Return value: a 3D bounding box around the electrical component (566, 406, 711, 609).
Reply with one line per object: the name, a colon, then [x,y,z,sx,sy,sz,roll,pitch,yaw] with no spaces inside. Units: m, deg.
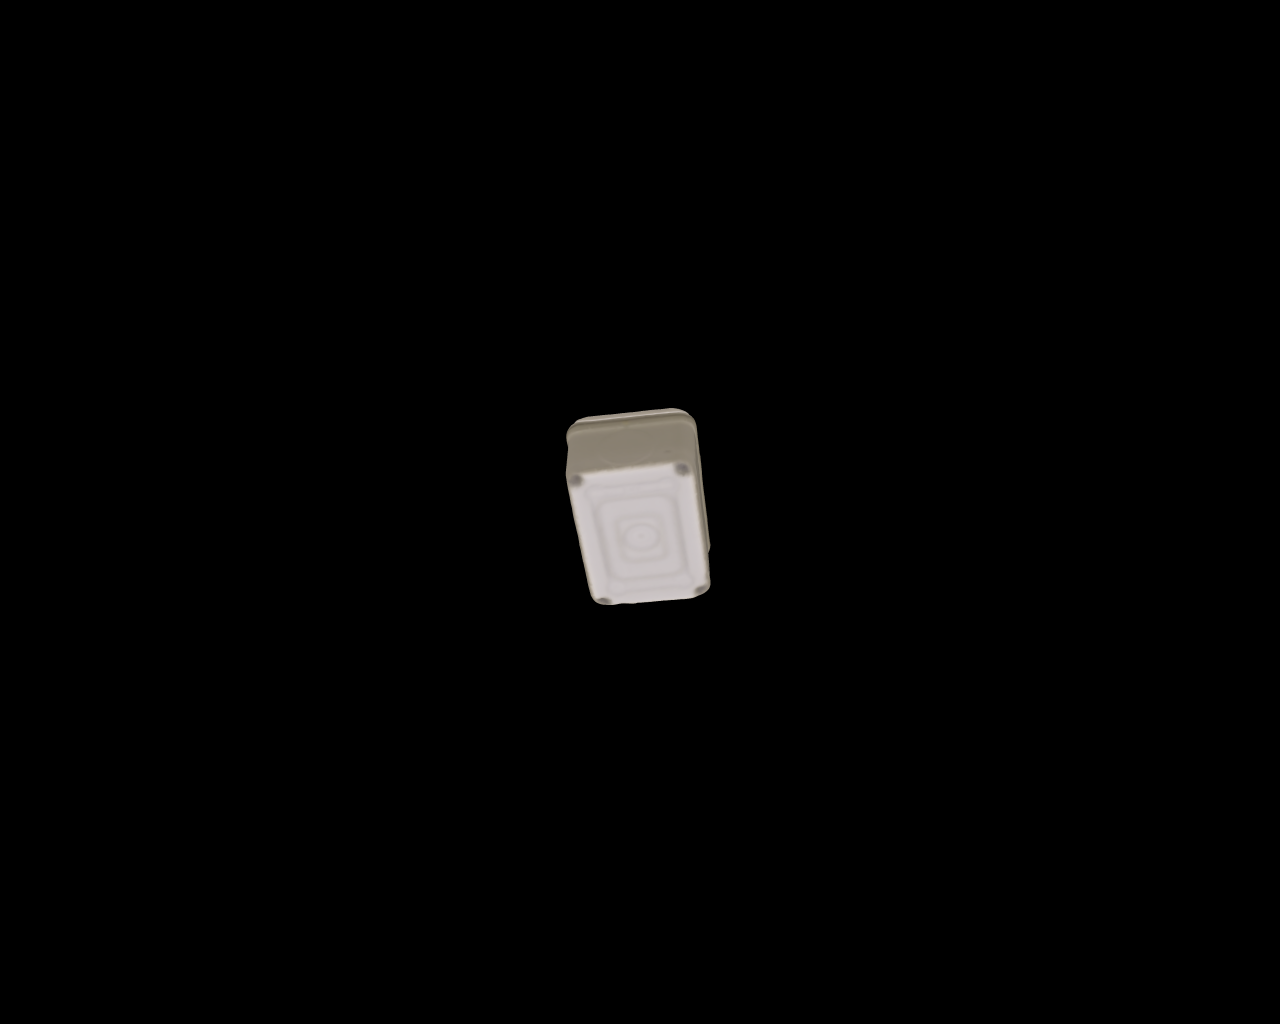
electrical component: [0.001,-0.003,0.650,0.078,0.113,0.057,-5,39,5]
